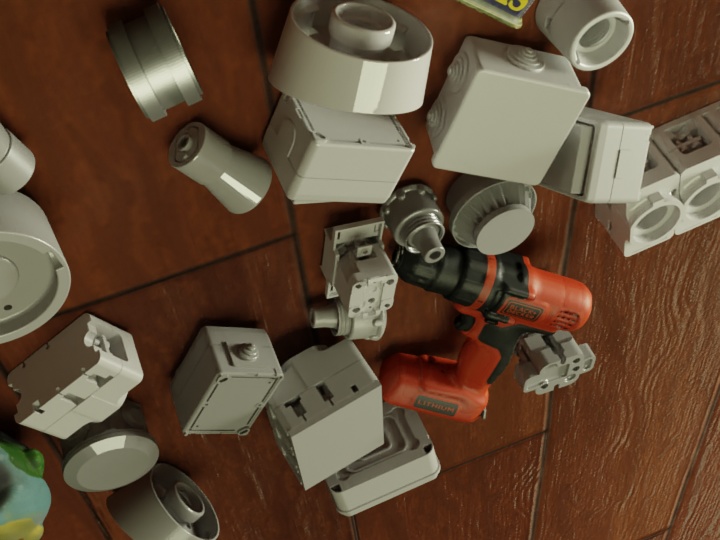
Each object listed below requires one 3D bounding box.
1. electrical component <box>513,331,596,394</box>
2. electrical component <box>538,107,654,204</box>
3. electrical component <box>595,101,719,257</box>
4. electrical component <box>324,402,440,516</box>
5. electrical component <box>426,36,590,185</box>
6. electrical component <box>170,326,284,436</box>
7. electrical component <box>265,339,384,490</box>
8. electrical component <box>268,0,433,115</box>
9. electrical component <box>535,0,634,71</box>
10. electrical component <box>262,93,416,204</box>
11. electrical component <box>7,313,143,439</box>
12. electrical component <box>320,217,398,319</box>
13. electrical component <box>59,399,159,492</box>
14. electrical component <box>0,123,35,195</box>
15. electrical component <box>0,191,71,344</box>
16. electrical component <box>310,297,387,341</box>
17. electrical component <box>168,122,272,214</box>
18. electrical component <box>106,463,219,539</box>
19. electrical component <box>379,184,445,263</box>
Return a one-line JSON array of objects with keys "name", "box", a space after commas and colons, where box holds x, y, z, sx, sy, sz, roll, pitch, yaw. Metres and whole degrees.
[{"name": "electrical component", "box": [0.186, 0.082, 1.074, 0.078, 0.057, 0.058, -17, 143, -13]}, {"name": "electrical component", "box": [0.166, -0.091, 0.826, 0.061, 0.096, 0.061, -2, 108, -30]}, {"name": "electrical component", "box": [0.286, -0.080, 0.933, 0.150, 0.061, 0.089, -23, 144, -5]}, {"name": "electrical component", "box": [0.016, 0.187, 1.081, 0.113, 0.078, 0.057, -23, 141, -6]}, {"name": "electrical component", "box": [0.103, -0.115, 0.775, 0.100, 0.048, 0.099, 8, 133, -19]}, {"name": "electrical component", "box": [-0.110, 0.085, 0.892, 0.062, 0.061, 0.096, 5, 133, -34]}, {"name": "electrical component", "box": [-0.033, 0.129, 0.970, 0.089, 0.061, 0.150, -29, 154, -13]}, {"name": "electrical component", "box": [-0.005, -0.130, 0.669, 0.099, 0.099, 0.064, -6, 132, -26]}, {"name": "electrical component", "box": [0.158, -0.173, 0.754, 0.055, 0.047, 0.055, -17, 143, -13]}, {"name": "electrical component", "box": [-0.011, -0.083, 0.747, 0.096, 0.061, 0.061, 0, 136, -32]}, {"name": "electrical component", "box": [-0.218, 0.084, 0.834, 0.089, 0.050, 0.056, -37, 142, 14]}, {"name": "electrical component", "box": [0.000, 0.000, 0.855, 0.042, 0.063, 0.081, -14, 141, -19]}, {"name": "electrical component", "box": [-0.215, 0.148, 0.913, 0.080, 0.051, 0.080, -17, 143, -13]}, {"name": "electrical component", "box": [-0.226, -0.074, 0.646, 0.044, 0.044, 0.065, -29, 148, 4]}, {"name": "electrical component", "box": [-0.248, -0.007, 0.696, 0.108, 0.060, 0.108, -17, 143, -13]}, {"name": "electrical component", "box": [-0.011, 0.038, 0.912, 0.062, 0.048, 0.048, -4, 138, -18]}, {"name": "electrical component", "box": [-0.097, -0.071, 0.728, 0.044, 0.044, 0.065, -39, 137, 17]}, {"name": "electrical component", "box": [-0.181, 0.230, 0.999, 0.064, 0.099, 0.099, -42, 142, 9]}, {"name": "electrical component", "box": [0.046, -0.033, 0.843, 0.048, 0.062, 0.048, -17, 143, -13]}]
